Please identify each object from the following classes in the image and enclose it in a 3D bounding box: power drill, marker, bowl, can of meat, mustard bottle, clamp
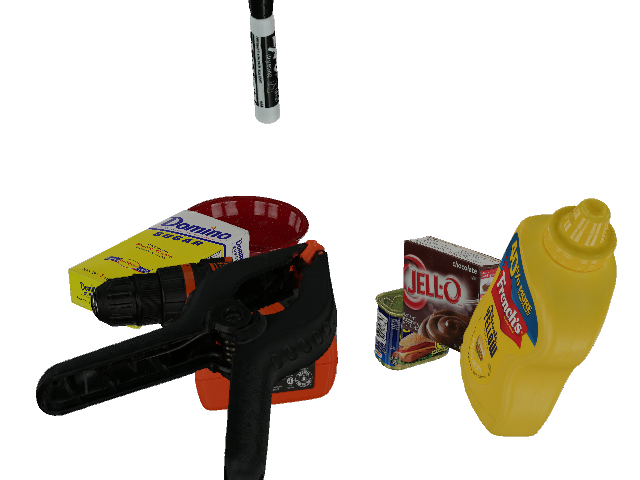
[{"bbox_3d":[-0.077,0.064,0.825,0.184,0.057,0.188,-7,21,-16],"label":"power drill"},{"bbox_3d":[-0.040,-0.135,0.763,0.020,0.020,0.121,0,-43,1],"label":"marker"},{"bbox_3d":[-0.096,0.001,1.318,0.162,0.055,0.162,2,27,-1],"label":"bowl"},{"bbox_3d":[0.118,0.108,1.340,0.101,0.084,0.058,-12,30,-27],"label":"can of meat"},{"bbox_3d":[0.140,0.040,0.673,0.058,0.096,0.192,4,-38,-9],"label":"mustard bottle"},{"bbox_3d":[-0.038,0.057,0.522,0.120,0.039,0.171,31,47,27],"label":"clamp"}]

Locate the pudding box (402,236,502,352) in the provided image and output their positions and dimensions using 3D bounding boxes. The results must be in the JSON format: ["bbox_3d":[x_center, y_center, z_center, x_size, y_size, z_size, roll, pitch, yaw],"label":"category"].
[{"bbox_3d":[0.124,0.051,1.007,0.039,0.090,0.114,-12,18,-34],"label":"pudding box"}]

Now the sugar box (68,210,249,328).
[{"bbox_3d":[-0.162,0.025,1.098,0.093,0.048,0.175,19,34,30],"label":"sugar box"}]
